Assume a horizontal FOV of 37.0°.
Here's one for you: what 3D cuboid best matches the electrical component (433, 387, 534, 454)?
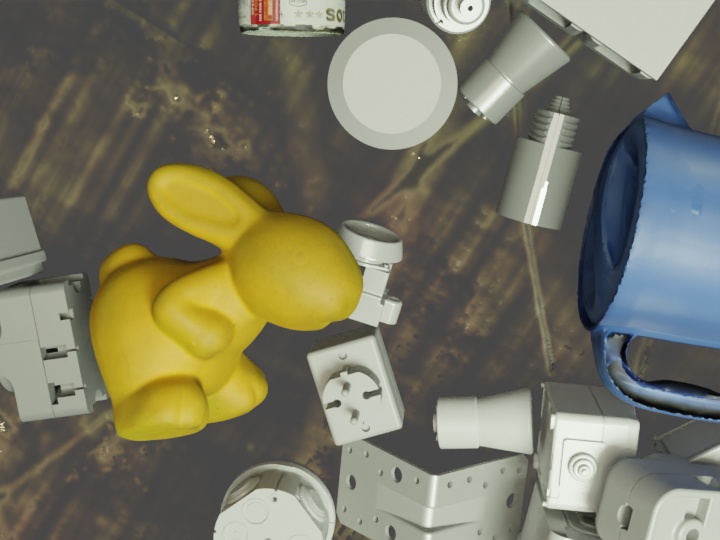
[{"bbox_3d":[0.082,0.101,0.718,0.065,0.044,0.044,-3,99,10],"label":"electrical component"}]

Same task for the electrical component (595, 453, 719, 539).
[{"bbox_3d":[0.190,0.144,0.631,0.095,0.059,0.053,9,99,-23],"label":"electrical component"}]

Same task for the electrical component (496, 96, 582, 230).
[{"bbox_3d":[0.118,-0.070,0.685,0.043,0.043,0.081,15,100,2],"label":"electrical component"}]

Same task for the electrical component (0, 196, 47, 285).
[{"bbox_3d":[-0.277,-0.007,0.696,0.109,0.108,0.056,-15,95,7],"label":"electrical component"}]

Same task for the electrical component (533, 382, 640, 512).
[{"bbox_3d":[0.147,0.114,0.685,0.061,0.096,0.061,5,99,4],"label":"electrical component"}]

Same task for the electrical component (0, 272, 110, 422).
[{"bbox_3d":[-0.211,0.052,0.729,0.056,0.050,0.089,-8,98,6],"label":"electrical component"}]

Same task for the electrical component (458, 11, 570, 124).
[{"bbox_3d":[0.094,-0.125,0.680,0.044,0.044,0.065,44,105,-3],"label":"electrical component"}]

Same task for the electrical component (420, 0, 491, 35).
[{"bbox_3d":[0.061,-0.165,0.661,0.040,0.078,0.040,-2,110,-5],"label":"electrical component"}]

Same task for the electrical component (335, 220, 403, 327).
[{"bbox_3d":[0.000,0.000,0.706,0.066,0.048,0.055,17,107,2],"label":"electrical component"}]

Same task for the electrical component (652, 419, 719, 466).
[{"bbox_3d":[0.238,0.129,0.698,0.096,0.061,0.061,-28,96,9],"label":"electrical component"}]

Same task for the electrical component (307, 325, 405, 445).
[{"bbox_3d":[-0.004,0.079,0.702,0.047,0.076,0.065,-16,97,7],"label":"electrical component"}]

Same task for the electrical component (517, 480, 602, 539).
[{"bbox_3d":[0.145,0.186,0.689,0.078,0.113,0.057,14,97,2],"label":"electrical component"}]

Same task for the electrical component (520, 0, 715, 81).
[{"bbox_3d":[0.140,-0.193,0.654,0.150,0.061,0.089,34,100,-1],"label":"electrical component"}]

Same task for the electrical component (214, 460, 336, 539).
[{"bbox_3d":[-0.059,0.175,0.735,0.080,0.051,0.080,1,99,5],"label":"electrical component"}]

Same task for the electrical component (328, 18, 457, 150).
[{"bbox_3d":[0.022,-0.117,0.682,0.080,0.051,0.080,1,99,5],"label":"electrical component"}]
